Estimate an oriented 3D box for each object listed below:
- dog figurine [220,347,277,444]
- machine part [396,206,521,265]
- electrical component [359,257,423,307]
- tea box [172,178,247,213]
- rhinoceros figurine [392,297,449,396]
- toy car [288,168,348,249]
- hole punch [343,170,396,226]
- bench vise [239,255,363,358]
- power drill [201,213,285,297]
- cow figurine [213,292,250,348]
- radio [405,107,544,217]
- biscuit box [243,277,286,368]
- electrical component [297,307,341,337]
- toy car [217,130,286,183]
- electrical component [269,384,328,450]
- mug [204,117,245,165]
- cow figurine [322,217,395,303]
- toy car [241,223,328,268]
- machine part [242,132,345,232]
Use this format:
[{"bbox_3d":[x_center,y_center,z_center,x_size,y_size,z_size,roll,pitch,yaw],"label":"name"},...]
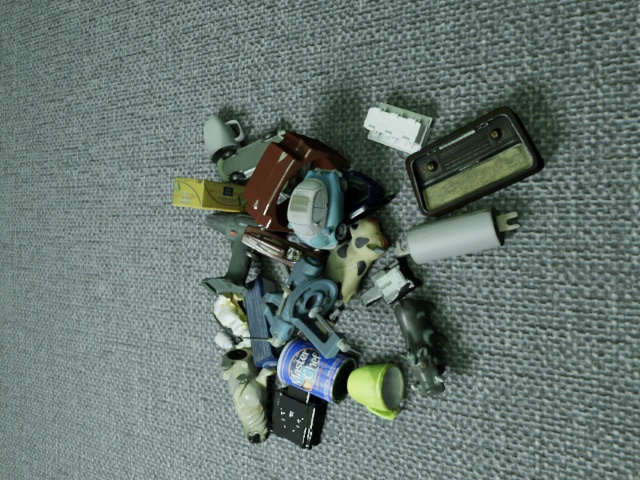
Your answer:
[{"bbox_3d":[-0.177,0.368,1.281,0.172,0.121,0.190,-137,46,-59],"label":"dog figurine"},{"bbox_3d":[0.257,-0.006,1.024,0.243,0.079,0.079,-16,81,29],"label":"machine part"},{"bbox_3d":[0.142,0.096,1.109,0.119,0.047,0.075,-43,68,24],"label":"electrical component"},{"bbox_3d":[-0.256,-0.105,1.284,0.098,0.169,0.068,8,92,33],"label":"tea box"},{"bbox_3d":[0.198,0.202,1.038,0.073,0.112,0.190,-24,69,27],"label":"rhinoceros figurine"},{"bbox_3d":[-0.010,-0.061,1.044,0.109,0.103,0.161,13,100,35],"label":"toy car"},{"bbox_3d":[0.067,-0.084,1.117,0.142,0.116,0.092,-34,79,30],"label":"hole punch"},{"bbox_3d":[-0.027,0.161,1.089,0.241,0.128,0.223,42,105,41],"label":"bench vise"},{"bbox_3d":[-0.206,0.029,1.273,0.232,0.085,0.207,3,54,26],"label":"power drill"},{"bbox_3d":[-0.198,0.208,1.303,0.167,0.068,0.098,49,118,26],"label":"cow figurine"},{"bbox_3d":[0.284,-0.143,1.011,0.230,0.073,0.131,-25,77,28],"label":"radio"},{"bbox_3d":[-0.127,0.189,1.235,0.063,0.059,0.203,-29,58,27],"label":"biscuit box"},{"bbox_3d":[-0.011,0.173,1.193,0.102,0.078,0.045,-56,28,23],"label":"electrical component"},{"bbox_3d":[-0.154,-0.197,1.280,0.202,0.056,0.073,-20,87,18],"label":"toy car"},{"bbox_3d":[-0.049,0.389,1.216,0.115,0.058,0.134,12,96,29],"label":"electrical component"},{"bbox_3d":[-0.240,-0.258,1.330,0.109,0.080,0.107,-38,66,26],"label":"mug"},{"bbox_3d":[0.073,0.042,1.131,0.127,0.085,0.194,29,107,26],"label":"cow figurine"},{"bbox_3d":[-0.076,0.026,1.185,0.202,0.053,0.089,26,90,-9],"label":"toy car"},{"bbox_3d":[-0.054,-0.120,1.142,0.087,0.201,0.201,39,109,28],"label":"machine part"}]
